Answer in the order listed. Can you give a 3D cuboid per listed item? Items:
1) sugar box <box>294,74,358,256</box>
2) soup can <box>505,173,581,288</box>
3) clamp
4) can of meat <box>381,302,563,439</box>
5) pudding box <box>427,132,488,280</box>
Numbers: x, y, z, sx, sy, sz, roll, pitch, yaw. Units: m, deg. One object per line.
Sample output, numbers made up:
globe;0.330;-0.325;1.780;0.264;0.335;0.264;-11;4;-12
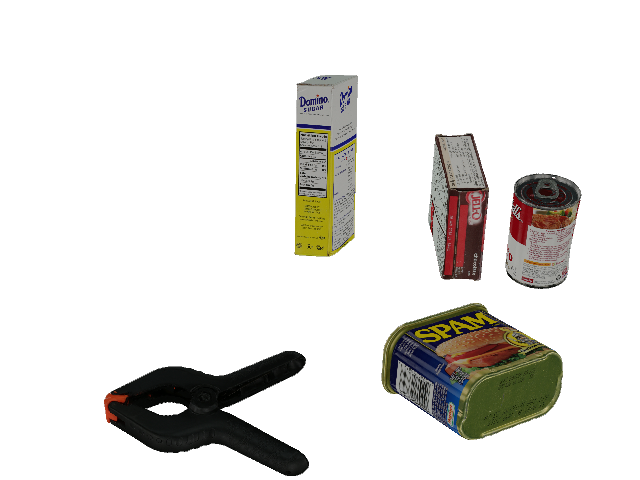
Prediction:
sugar box;0.006;-0.078;1.097;0.048;0.176;0.093;3;14;17
soup can;0.231;-0.009;1.112;0.068;0.102;0.068;0;34;0
clamp;-0.088;0.132;0.881;0.171;0.039;0.120;9;37;1
can of meat;0.109;0.093;0.759;0.101;0.057;0.084;-13;27;-33
pudding box;0.120;-0.031;0.935;0.039;0.090;0.113;0;30;-2
